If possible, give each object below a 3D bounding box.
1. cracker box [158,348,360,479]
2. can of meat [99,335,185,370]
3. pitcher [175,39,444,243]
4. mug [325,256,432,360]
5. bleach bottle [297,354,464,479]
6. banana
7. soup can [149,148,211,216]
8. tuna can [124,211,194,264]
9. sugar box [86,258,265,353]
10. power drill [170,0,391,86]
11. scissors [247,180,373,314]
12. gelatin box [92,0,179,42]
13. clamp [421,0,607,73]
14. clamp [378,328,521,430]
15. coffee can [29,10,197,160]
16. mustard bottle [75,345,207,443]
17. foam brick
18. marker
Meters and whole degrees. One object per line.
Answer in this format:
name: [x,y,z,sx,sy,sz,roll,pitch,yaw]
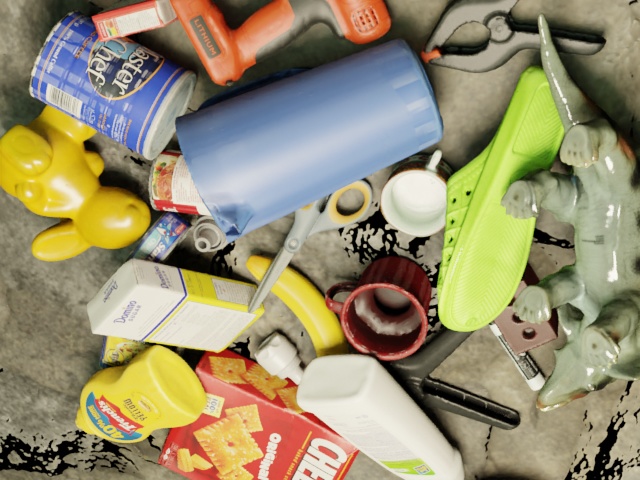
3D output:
cracker box: [-0.070,0.242,1.282,0.213,0.072,0.164,26,120,1]
can of meat: [-0.210,0.125,1.272,0.102,0.057,0.084,19,121,6]
pitcher: [-0.012,-0.109,1.043,0.243,0.145,0.149,-22,90,3]
mug: [0.064,0.068,1.153,0.117,0.081,0.093,6,117,12]
bleach bottle: [0.084,0.223,1.204,0.103,0.068,0.250,-8,138,38]
banana: [-0.014,0.096,1.204,0.069,0.037,0.198,-25,100,-9]
soup can: [-0.125,-0.060,1.151,0.102,0.068,0.068,7,117,11]
tuna can: [-0.180,0.007,1.189,0.033,0.086,0.086,39,119,-4]
sugar box: [-0.158,0.075,1.180,0.175,0.048,0.093,18,130,-41]
power drill: [-0.046,-0.246,1.024,0.188,0.057,0.184,-24,106,11]
scissors: [-0.008,0.001,1.156,0.096,0.016,0.202,16,107,-1]
gelatin box: [-0.175,-0.228,1.069,0.073,0.089,0.030,-9,111,20]
clamp: [0.182,-0.200,1.015,0.172,0.039,0.120,-27,101,30]
clamp: [0.110,0.152,1.204,0.210,0.036,0.164,-4,122,20]
coffee can: [-0.213,-0.160,1.106,0.140,0.102,0.103,28,119,1]
mustard bottle: [-0.225,0.190,1.247,0.192,0.058,0.096,-25,112,38]
foam brick: [0.213,0.071,1.131,0.053,0.051,0.078,-27,106,25]
marker: [0.209,0.114,1.172,0.020,0.020,0.121,-29,105,26]
